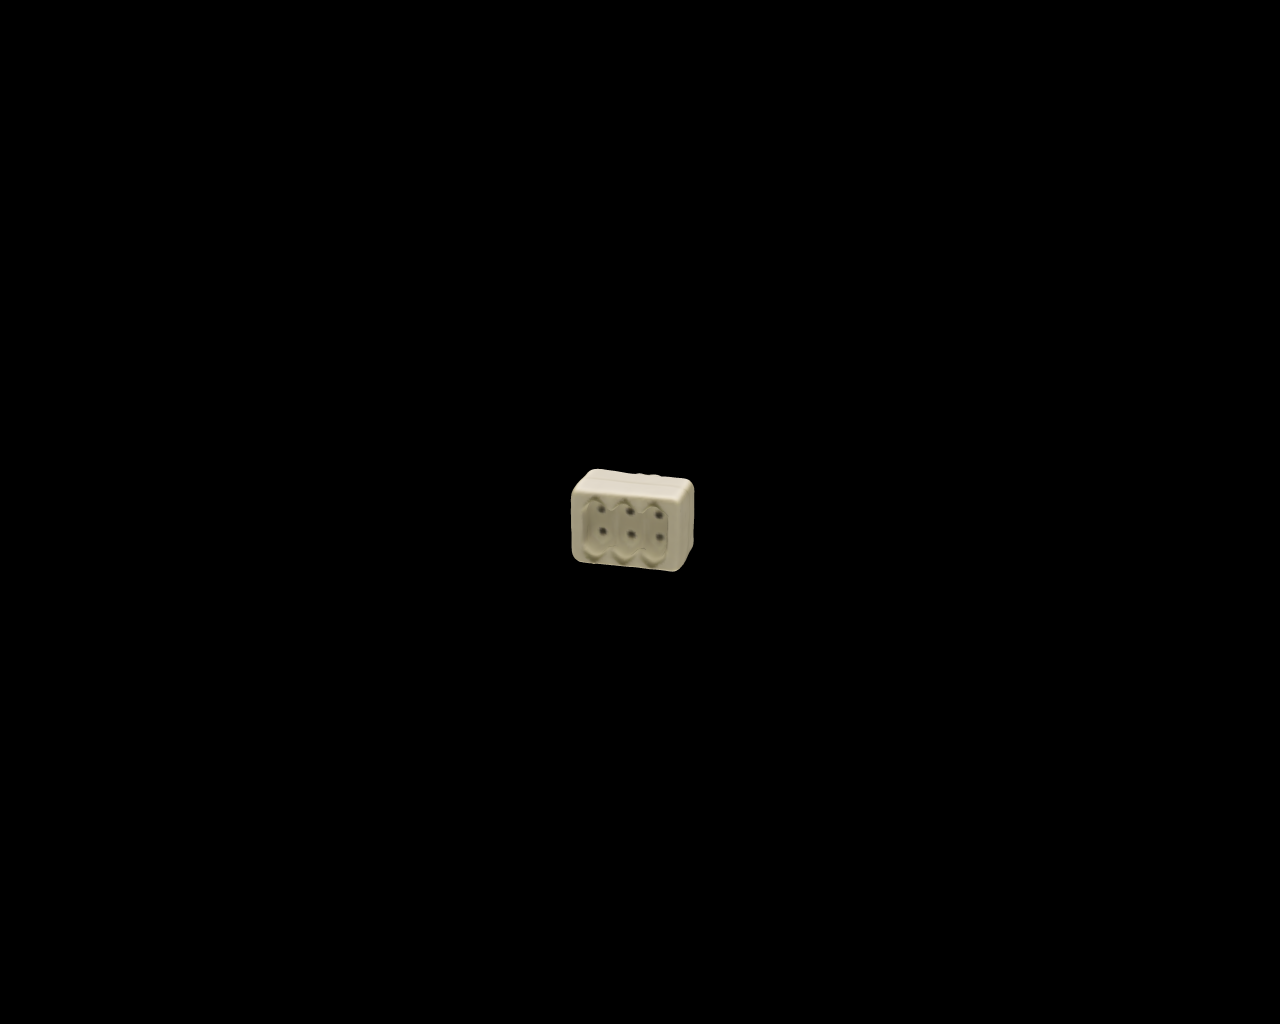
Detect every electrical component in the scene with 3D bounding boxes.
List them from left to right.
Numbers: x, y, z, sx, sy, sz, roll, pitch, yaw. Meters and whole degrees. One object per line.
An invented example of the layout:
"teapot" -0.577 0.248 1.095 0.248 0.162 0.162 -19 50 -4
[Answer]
"electrical component" 0.001 -0.003 0.650 0.066 0.047 0.077 6 24 14
